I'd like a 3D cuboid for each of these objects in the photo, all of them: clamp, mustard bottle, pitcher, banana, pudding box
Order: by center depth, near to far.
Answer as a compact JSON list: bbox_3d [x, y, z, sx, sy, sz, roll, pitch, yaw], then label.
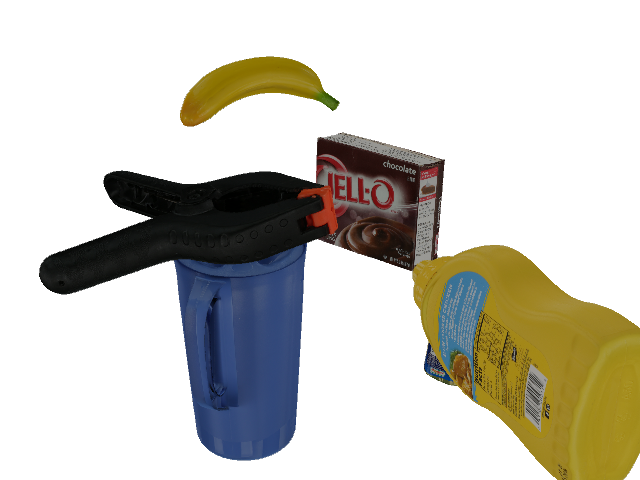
[{"bbox_3d":[0.109,0.056,0.623,0.058,0.096,0.192,-11,27,-24],"label":"mustard bottle"},{"bbox_3d":[-0.079,-0.007,0.628,0.172,0.039,0.120,-1,38,24],"label":"clamp"},{"bbox_3d":[0.046,-0.034,0.882,0.114,0.090,0.039,18,26,37],"label":"pudding box"},{"bbox_3d":[-0.069,-0.156,1.090,0.197,0.070,0.037,-13,-37,-37],"label":"banana"},{"bbox_3d":[-0.084,0.109,1.100,0.149,0.243,0.145,-13,30,-23],"label":"pitcher"}]

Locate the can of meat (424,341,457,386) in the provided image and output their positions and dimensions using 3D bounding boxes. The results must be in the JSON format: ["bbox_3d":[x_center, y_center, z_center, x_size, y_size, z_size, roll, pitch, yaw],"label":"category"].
[{"bbox_3d":[0.156,0.101,1.187,0.057,0.084,0.102,18,30,19],"label":"can of meat"}]
